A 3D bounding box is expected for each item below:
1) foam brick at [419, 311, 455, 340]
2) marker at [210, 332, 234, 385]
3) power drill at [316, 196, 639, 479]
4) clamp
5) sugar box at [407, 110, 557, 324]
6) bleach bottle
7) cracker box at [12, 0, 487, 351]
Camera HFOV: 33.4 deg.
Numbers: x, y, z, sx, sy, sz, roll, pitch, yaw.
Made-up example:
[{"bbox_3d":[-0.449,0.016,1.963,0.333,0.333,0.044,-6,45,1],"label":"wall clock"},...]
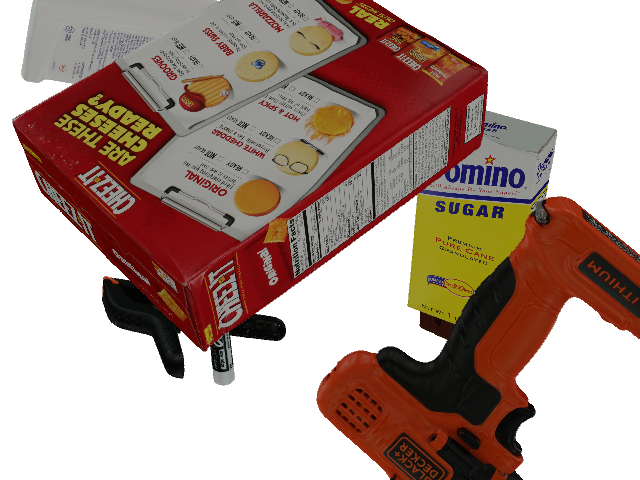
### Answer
[{"bbox_3d":[0.133,0.053,1.046,0.051,0.078,0.053,-11,19,-33],"label":"foam brick"},{"bbox_3d":[-0.087,0.072,0.911,0.020,0.121,0.020,-2,33,1],"label":"marker"},{"bbox_3d":[0.117,0.085,0.583,0.184,0.188,0.057,40,14,0],"label":"power drill"},{"bbox_3d":[-0.164,0.085,1.127,0.210,0.036,0.164,18,20,28],"label":"clamp"},{"bbox_3d":[0.120,-0.012,0.821,0.093,0.176,0.048,19,41,25],"label":"sugar box"},{"bbox_3d":[-0.103,-0.149,0.848,0.250,0.068,0.103,10,-31,-16],"label":"bleach bottle"},{"bbox_3d":[-0.037,-0.059,0.610,0.213,0.072,0.164,-36,56,-22],"label":"cracker box"}]
